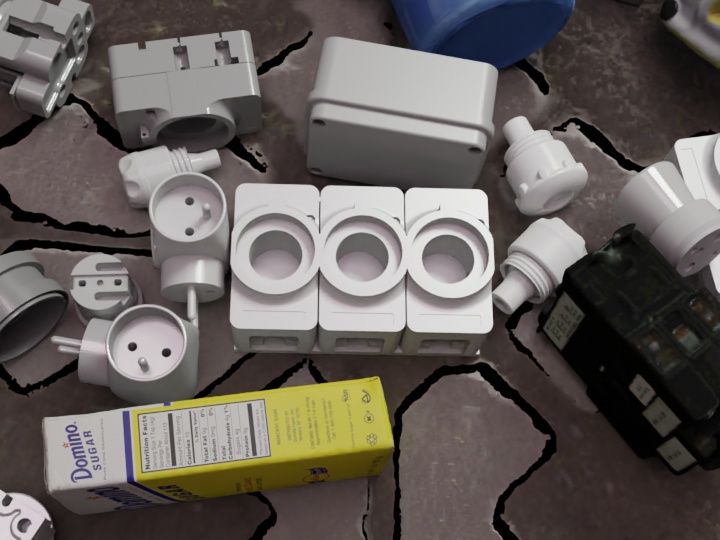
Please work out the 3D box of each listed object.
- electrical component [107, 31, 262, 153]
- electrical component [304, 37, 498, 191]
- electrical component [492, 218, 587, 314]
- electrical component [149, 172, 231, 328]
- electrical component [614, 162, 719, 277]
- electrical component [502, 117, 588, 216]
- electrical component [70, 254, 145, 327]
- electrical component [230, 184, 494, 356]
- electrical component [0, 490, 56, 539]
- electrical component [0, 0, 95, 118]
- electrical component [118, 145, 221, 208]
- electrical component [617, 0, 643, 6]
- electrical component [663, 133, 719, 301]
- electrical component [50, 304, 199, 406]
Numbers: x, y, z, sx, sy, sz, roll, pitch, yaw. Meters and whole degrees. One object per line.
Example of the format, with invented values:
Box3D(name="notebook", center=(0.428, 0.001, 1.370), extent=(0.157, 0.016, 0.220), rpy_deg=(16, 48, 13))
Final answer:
Box3D(name="electrical component", center=(-0.110, -0.110, 0.682), extent=(0.089, 0.050, 0.055), rpy_deg=(-9, 70, -7))
Box3D(name="electrical component", center=(0.024, -0.092, 0.670), extent=(0.113, 0.078, 0.057), rpy_deg=(10, 66, 0))
Box3D(name="electrical component", center=(0.107, 0.000, 0.660), extent=(0.043, 0.043, 0.062), rpy_deg=(43, 74, 12))
Box3D(name="electrical component", center=(-0.098, -0.006, 0.630), extent=(0.044, 0.077, 0.079), rpy_deg=(-2, 70, -5))
Box3D(name="electrical component", center=(0.183, -0.029, 0.629), extent=(0.045, 0.045, 0.055), rpy_deg=(-28, 59, -13))
Box3D(name="electrical component", center=(0.112, -0.069, 0.686), extent=(0.048, 0.048, 0.062), rpy_deg=(-21, 66, -11))
Box3D(name="electrical component", center=(-0.150, 0.015, 0.635), extent=(0.040, 0.046, 0.040), rpy_deg=(1, 70, -3))
Box3D(name="electrical component", center=(0.000, 0.000, 0.643), extent=(0.150, 0.061, 0.089), rpy_deg=(1, 69, -3))
Box3D(name="electrical component", center=(-0.193, 0.142, 0.580), extent=(0.066, 0.055, 0.048), rpy_deg=(29, 71, 7))
Box3D(name="electrical component", center=(-0.212, -0.142, 0.684), extent=(0.057, 0.058, 0.078), rpy_deg=(19, 70, 1))
Box3D(name="electrical component", center=(-0.118, -0.062, 0.672), extent=(0.061, 0.035, 0.035), rpy_deg=(-18, 72, -12))
Box3D(name="electrical component", center=(0.209, -0.230, 0.751), extent=(0.076, 0.047, 0.083), rpy_deg=(15, 70, 2))
Box3D(name="electrical component", center=(0.292, -0.037, 0.677), extent=(0.186, 0.060, 0.105), rpy_deg=(-8, 70, -7))
Box3D(name="electrical component", center=(-0.134, 0.048, 0.607), extent=(0.079, 0.077, 0.044), rpy_deg=(10, 69, 0))
